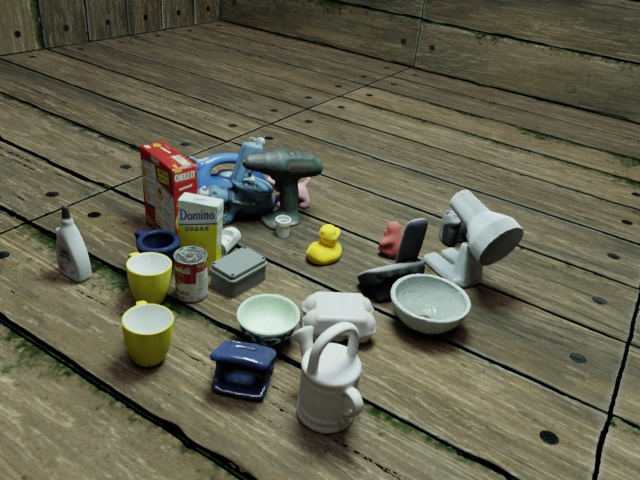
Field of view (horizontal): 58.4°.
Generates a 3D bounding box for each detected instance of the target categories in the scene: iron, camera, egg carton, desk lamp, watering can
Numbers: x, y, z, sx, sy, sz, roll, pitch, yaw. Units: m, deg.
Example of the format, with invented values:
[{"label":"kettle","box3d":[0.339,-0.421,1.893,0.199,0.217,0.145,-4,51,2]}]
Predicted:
[{"label":"iron","box3d":[-0.253,-0.184,1.592,0.259,0.141,0.118,-16,38,-32]},{"label":"camera","box3d":[0.397,-0.023,1.491,0.143,0.101,0.136,4,31,-4]},{"label":"egg carton","box3d":[0.037,0.157,1.157,0.150,0.069,0.107,3,31,-6]},{"label":"desk lamp","box3d":[0.351,0.005,1.328,0.118,0.214,0.202,-13,36,-28]},{"label":"watering can","box3d":[0.012,0.212,0.943,0.172,0.194,0.101,24,35,26]}]

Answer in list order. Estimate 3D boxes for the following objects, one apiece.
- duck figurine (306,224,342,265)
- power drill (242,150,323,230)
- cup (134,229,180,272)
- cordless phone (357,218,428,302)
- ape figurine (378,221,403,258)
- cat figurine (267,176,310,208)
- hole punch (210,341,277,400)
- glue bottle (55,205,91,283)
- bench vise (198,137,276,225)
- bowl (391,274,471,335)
[{"label":"duck figurine","box3d":[0.013,0.005,1.387,0.077,0.086,0.105,28,38,32]},{"label":"power drill","box3d":[-0.100,-0.137,1.480,0.230,0.208,0.075,-17,38,-33]},{"label":"cup","box3d":[-0.364,0.033,1.261,0.117,0.095,0.092,23,35,25]},{"label":"cordless phone","box3d":[0.167,0.034,1.272,0.148,0.185,0.094,-11,36,-27]},{"label":"ape figurine","box3d":[0.182,-0.006,1.430,0.078,0.092,0.076,-13,36,-28]},{"label":"cat figurine","box3d":[-0.087,-0.155,1.598,0.128,0.118,0.067,-1,32,-12]},{"label":"hole punch","box3d":[-0.136,0.213,1.012,0.108,0.091,0.101,9,31,5]},{"label":"glue bottle","box3d":[-0.525,0.004,1.203,0.078,0.173,0.037,21,34,23]},{"label":"bench vise","box3d":[-0.203,-0.149,1.469,0.121,0.220,0.208,30,39,34]},{"label":"bowl","box3d":[0.227,0.147,1.206,0.167,0.075,0.167,5,31,-3]}]
